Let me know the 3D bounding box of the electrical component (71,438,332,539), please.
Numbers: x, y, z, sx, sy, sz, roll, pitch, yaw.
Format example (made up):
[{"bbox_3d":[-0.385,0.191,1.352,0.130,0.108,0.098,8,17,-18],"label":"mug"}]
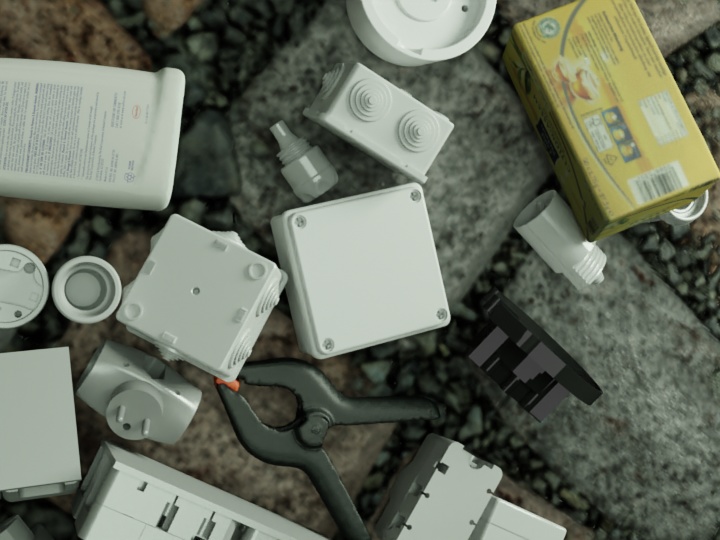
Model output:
[{"bbox_3d":[-0.100,0.187,0.735,0.186,0.105,0.060,27,81,-15],"label":"electrical component"}]

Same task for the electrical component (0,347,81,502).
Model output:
[{"bbox_3d":[-0.262,0.107,0.698,0.150,0.061,0.089,-5,72,-18],"label":"electrical component"}]

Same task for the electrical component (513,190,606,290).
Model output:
[{"bbox_3d":[0.165,-0.020,0.855,0.081,0.043,0.043,46,77,-12],"label":"electrical component"}]

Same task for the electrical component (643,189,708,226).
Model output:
[{"bbox_3d":[0.250,-0.059,0.876,0.066,0.055,0.048,-7,91,-18],"label":"electrical component"}]

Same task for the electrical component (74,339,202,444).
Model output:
[{"bbox_3d":[-0.153,0.090,0.734,0.077,0.079,0.043,31,101,-15],"label":"electrical component"}]

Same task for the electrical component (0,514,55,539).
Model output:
[{"bbox_3d":[-0.231,0.189,0.713,0.047,0.066,0.076,-38,100,-15],"label":"electrical component"}]

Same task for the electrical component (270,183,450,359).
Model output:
[{"bbox_3d":[0.000,0.000,0.795,0.109,0.056,0.108,-14,93,-17],"label":"electrical component"}]

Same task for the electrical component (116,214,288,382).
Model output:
[{"bbox_3d":[-0.110,0.019,0.748,0.100,0.048,0.099,26,81,7],"label":"electrical component"}]

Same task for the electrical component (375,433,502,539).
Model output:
[{"bbox_3d":[0.057,0.174,0.811,0.050,0.056,0.089,33,80,-15],"label":"electrical component"}]

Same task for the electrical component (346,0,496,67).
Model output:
[{"bbox_3d":[0.041,-0.205,0.809,0.108,0.060,0.108,0,89,-18],"label":"electrical component"}]

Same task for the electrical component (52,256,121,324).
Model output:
[{"bbox_3d":[-0.188,0.013,0.730,0.044,0.065,0.044,0,89,-18],"label":"electrical component"}]

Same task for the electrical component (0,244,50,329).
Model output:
[{"bbox_3d":[-0.238,0.011,0.723,0.055,0.047,0.055,0,89,-18],"label":"electrical component"}]

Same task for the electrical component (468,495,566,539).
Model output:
[{"bbox_3d":[0.109,0.219,0.832,0.066,0.047,0.076,27,81,-16],"label":"electrical component"}]

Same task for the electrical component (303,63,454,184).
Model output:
[{"bbox_3d":[0.013,-0.109,0.780,0.100,0.100,0.048,30,93,-15],"label":"electrical component"}]

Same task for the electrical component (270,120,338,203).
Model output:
[{"bbox_3d":[-0.045,-0.082,0.794,0.035,0.035,0.061,-36,97,-15],"label":"electrical component"}]
